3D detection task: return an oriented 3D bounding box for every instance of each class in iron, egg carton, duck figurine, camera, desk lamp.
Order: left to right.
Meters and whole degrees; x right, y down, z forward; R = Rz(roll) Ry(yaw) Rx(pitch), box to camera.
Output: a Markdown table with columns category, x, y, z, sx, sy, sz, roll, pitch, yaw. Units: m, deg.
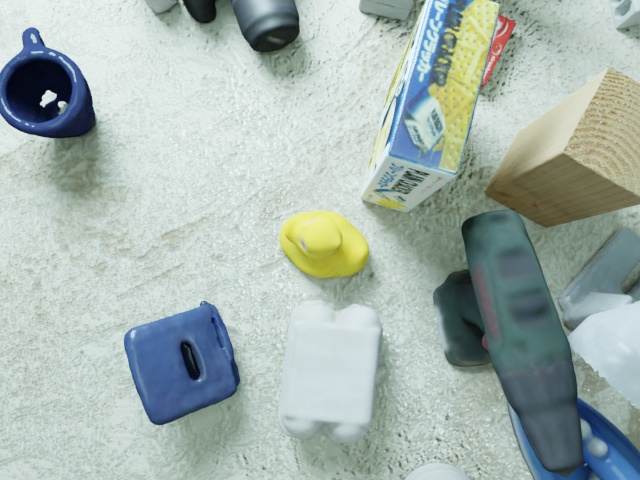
| category | x | y | z | sx | sy | sz | roll | pitch | yaw |
| --- | --- | --- | --- | --- | --- | --- | --- | --- | --- |
| camera | -0.086 | -0.286 | 0.642 | 0.143 | 0.100 | 0.137 | -18 | 86 | -4 |
| duck figurine | 0.006 | 0.002 | 0.628 | 0.104 | 0.086 | 0.077 | 21 | 84 | 0 |
| egg carton | 0.013 | 0.143 | 0.623 | 0.107 | 0.069 | 0.150 | 6 | 84 | -2 |
| iron | 0.295 | 0.246 | 0.591 | 0.119 | 0.141 | 0.258 | -38 | 87 | -5 |
| desk lamp | 0.326 | 0.076 | 0.572 | 0.118 | 0.213 | 0.203 | 41 | 84 | 2 |

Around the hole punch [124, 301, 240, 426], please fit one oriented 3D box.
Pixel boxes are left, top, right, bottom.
| category | x | y | z | sx | sy | sz | roll | pitch | yaw |
| --- | --- | --- | --- | --- | --- | --- | --- | --- | --- |
| hole punch | -0.142 | 0.127 | 0.607 | 0.101 | 0.091 | 0.109 | -20 | 86 | -4 |

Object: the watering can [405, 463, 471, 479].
| category | x | y | z | sx | sy | sz | roll | pitch | yaw |
| --- | --- | --- | --- | --- | --- | --- | --- | --- | --- |
| watering can | 0.128 | 0.296 | 0.552 | 0.173 | 0.194 | 0.101 | -14 | 85 | -4 |

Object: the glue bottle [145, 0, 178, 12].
| category | x | y | z | sx | sy | sz | roll | pitch | yaw |
| --- | --- | --- | --- | --- | --- | --- | --- | --- | --- |
| glue bottle | -0.198 | -0.314 | 0.603 | 0.037 | 0.173 | 0.078 | -35 | 87 | -5 |

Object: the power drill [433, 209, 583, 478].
| category | x | y | z | sx | sy | sz | roll | pitch | yaw |
| --- | --- | --- | --- | --- | --- | --- | --- | --- | --- |
| power drill | 0.178 | 0.090 | 0.566 | 0.075 | 0.208 | 0.230 | -12 | 85 | -3 |

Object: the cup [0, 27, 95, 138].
| category | x | y | z | sx | sy | sz | roll | pitch | yaw |
| --- | --- | --- | --- | --- | --- | --- | --- | --- | --- |
| cup | -0.290 | -0.160 | 0.624 | 0.091 | 0.095 | 0.118 | -14 | 85 | -4 |
